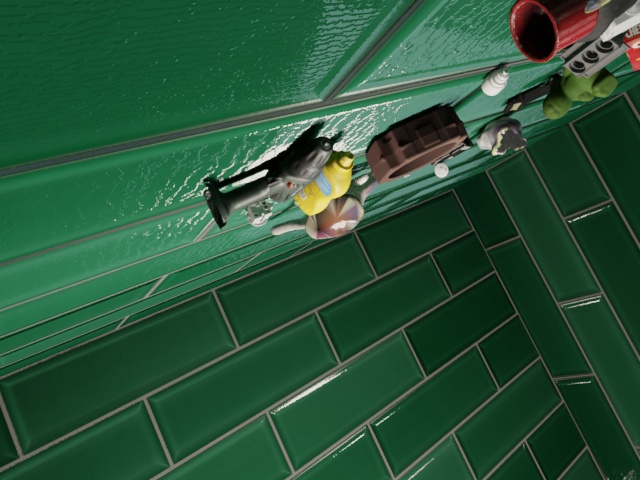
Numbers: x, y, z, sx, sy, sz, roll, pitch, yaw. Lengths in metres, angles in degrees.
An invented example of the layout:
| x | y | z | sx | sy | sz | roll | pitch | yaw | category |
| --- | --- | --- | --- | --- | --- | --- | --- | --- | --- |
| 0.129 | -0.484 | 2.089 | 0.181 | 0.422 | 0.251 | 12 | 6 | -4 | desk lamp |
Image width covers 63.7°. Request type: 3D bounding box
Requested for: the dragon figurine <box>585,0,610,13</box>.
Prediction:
| x | y | z | sx | sy | sz | roll | pitch | yaw | category |
| --- | --- | --- | --- | --- | --- | --- | --- | --- | --- |
| 0.498 | -0.406 | 0.545 | 0.246 | 0.122 | 0.405 | -32 | 180 | -34 | dragon figurine |

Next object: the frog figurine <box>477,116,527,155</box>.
| x | y | z | sx | sy | sz | roll | pitch | yaw | category |
| --- | --- | --- | --- | --- | --- | --- | --- | --- | --- |
| 0.565 | -0.343 | 1.653 | 0.137 | 0.121 | 0.162 | -34 | -151 | 5 | frog figurine |

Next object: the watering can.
| x | y | z | sx | sy | sz | roll | pitch | yaw | category |
| --- | --- | --- | --- | --- | --- | --- | --- | --- | --- |
| 0.004 | -0.068 | 1.342 | 0.345 | 0.103 | 0.228 | -31 | -164 | 15 | watering can |
